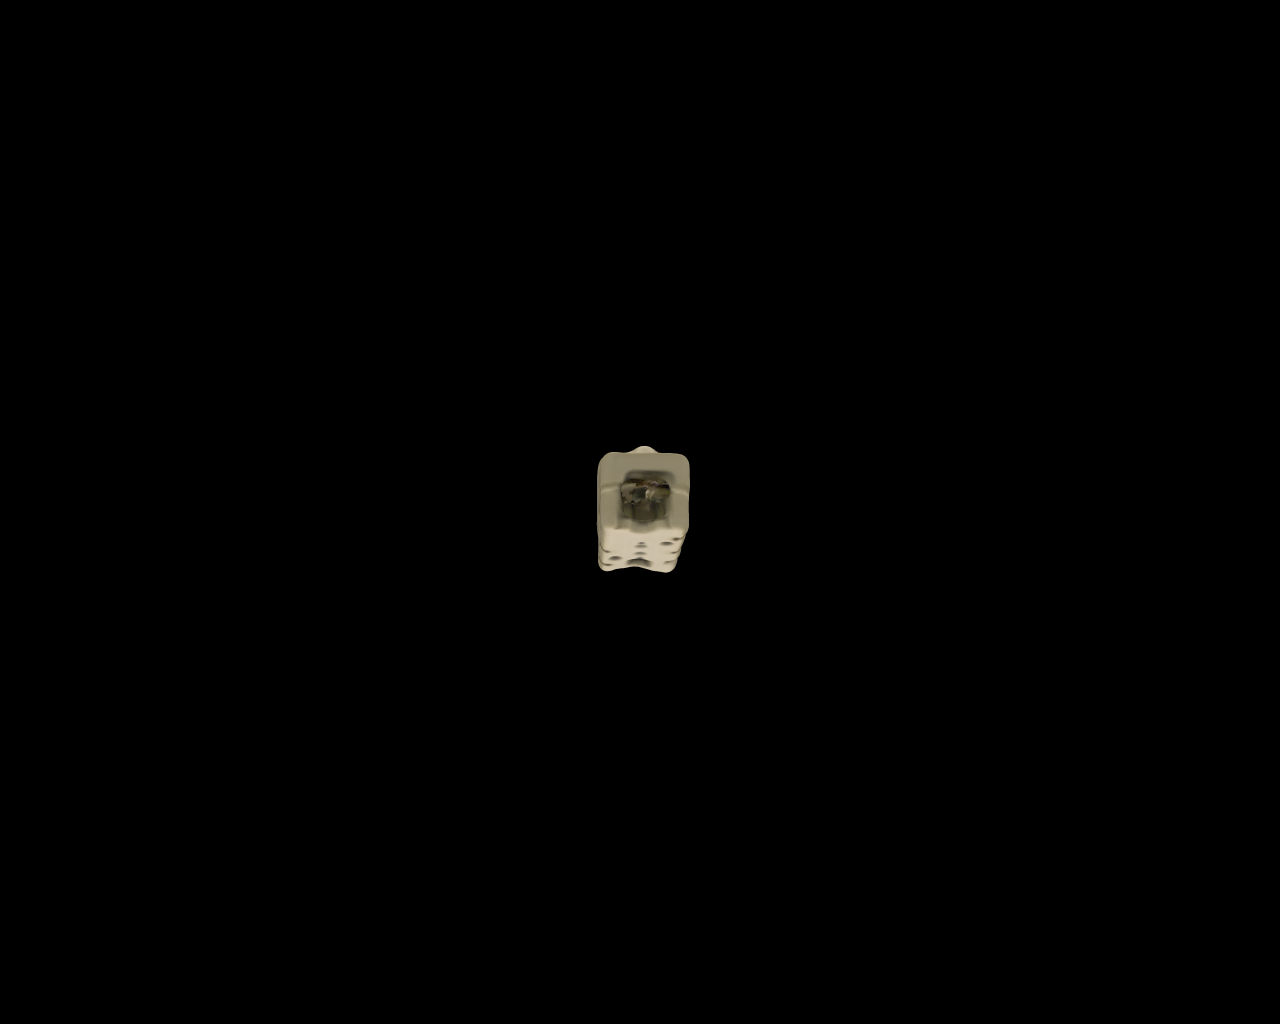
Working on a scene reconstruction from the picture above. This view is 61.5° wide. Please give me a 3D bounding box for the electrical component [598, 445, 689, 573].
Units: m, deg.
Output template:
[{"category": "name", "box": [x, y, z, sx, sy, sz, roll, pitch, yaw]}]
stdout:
[{"category": "electrical component", "box": [0.001, -0.003, 0.650, 0.050, 0.056, 0.089, 1, -19, -3]}]
